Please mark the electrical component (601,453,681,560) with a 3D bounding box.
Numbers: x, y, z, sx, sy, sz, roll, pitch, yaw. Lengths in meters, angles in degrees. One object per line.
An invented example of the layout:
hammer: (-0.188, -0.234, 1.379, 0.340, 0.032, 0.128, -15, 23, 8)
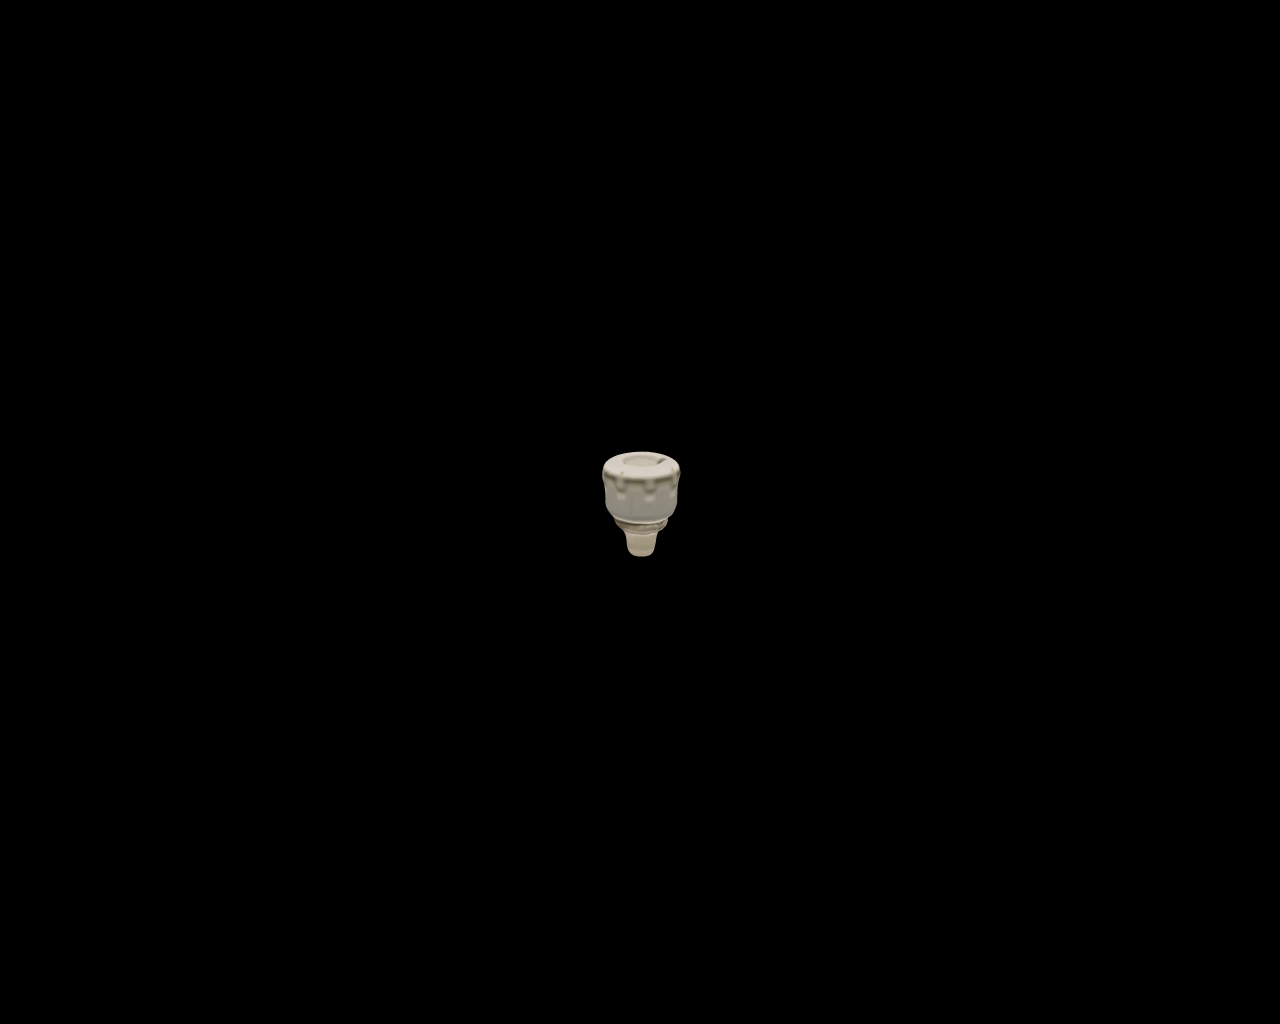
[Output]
electrical component: (0.001, -0.003, 0.650, 0.048, 0.062, 0.048, 0, 19, 0)
